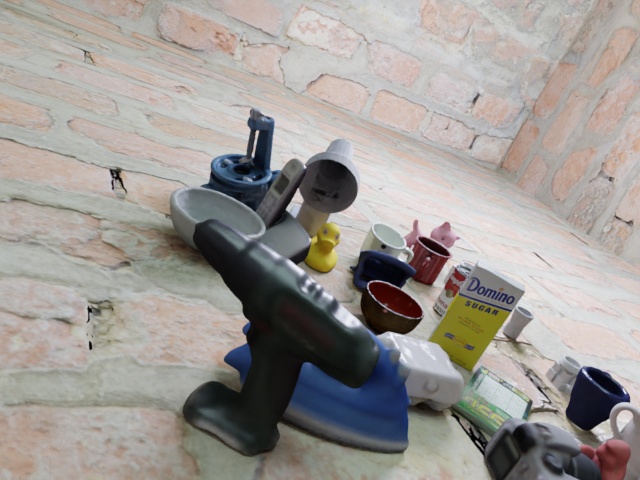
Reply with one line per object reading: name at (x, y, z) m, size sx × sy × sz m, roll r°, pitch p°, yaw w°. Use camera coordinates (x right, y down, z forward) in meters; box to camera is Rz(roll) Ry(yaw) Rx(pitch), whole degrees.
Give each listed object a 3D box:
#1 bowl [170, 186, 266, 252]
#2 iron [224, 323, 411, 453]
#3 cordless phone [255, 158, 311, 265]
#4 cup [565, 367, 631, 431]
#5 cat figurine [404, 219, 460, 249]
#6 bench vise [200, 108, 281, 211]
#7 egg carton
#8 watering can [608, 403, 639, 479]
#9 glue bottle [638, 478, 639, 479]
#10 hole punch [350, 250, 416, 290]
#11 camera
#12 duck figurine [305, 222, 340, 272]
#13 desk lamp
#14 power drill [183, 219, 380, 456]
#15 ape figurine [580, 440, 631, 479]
bowl at (-0.181, -0.020, 0.969) m, size 0.167 × 0.074 × 0.167 m, roll 23°, pitch 21°, yaw -9°
iron at (0.023, 0.154, 0.708) m, size 0.258 × 0.141 × 0.119 m, roll 26°, pitch 21°, yaw -1°
cordless phone at (-0.062, -0.043, 1.010) m, size 0.094 × 0.185 × 0.147 m, roll 7°, pitch 28°, yaw -42°
cup at (0.483, 0.283, 1.017) m, size 0.091 × 0.095 × 0.118 m, roll 35°, pitch 22°, yaw 20°
cat figurine at (0.279, -0.005, 1.423) m, size 0.128 × 0.117 × 0.067 m, roll 28°, pitch 21°, yaw 3°
bench vise at (-0.130, -0.157, 1.150) m, size 0.121 × 0.219 × 0.208 m, roll 34°, pitch 22°, yaw 19°
egg carton at (0.137, 0.196, 0.847) m, size 0.151 × 0.069 × 0.107 m, roll 17°, pitch 23°, yaw -23°
watering can at (0.554, 0.307, 0.904) m, size 0.173 × 0.194 × 0.101 m, roll 22°, pitch 21°, yaw -11°
glue bottle at (0.511, 0.335, 0.817) m, size 0.037 × 0.173 × 0.078 m, roll 26°, pitch 21°, yaw -2°
hole punch at (0.123, 0.056, 1.129) m, size 0.109 × 0.091 × 0.101 m, roll 24°, pitch 21°, yaw -7°
camera at (0.309, 0.306, 0.747) m, size 0.137 × 0.101 × 0.143 m, roll 21°, pitch 21°, yaw -15°
duck figurine at (0.010, 0.004, 1.126) m, size 0.077 × 0.086 × 0.104 m, roll 23°, pitch 21°, yaw -8°
desk lamp at (0.006, -0.101, 1.189) m, size 0.118 × 0.213 × 0.203 m, roll 24°, pitch 21°, yaw -6°
power drill at (-0.064, 0.113, 0.606) m, size 0.229 × 0.208 × 0.076 m, roll 28°, pitch 21°, yaw 3°
ape figurine at (0.413, 0.327, 0.834) m, size 0.076 × 0.092 × 0.078 m, roll 25°, pitch 21°, yaw -4°
